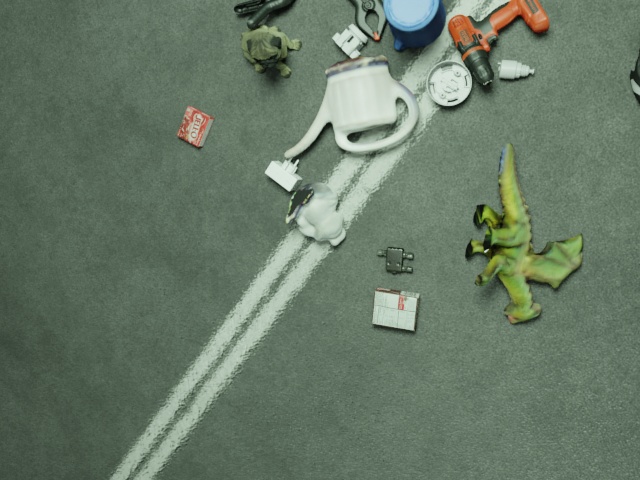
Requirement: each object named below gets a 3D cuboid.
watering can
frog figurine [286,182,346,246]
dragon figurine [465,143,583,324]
[{"bbox_3d":[0.060,-0.317,1.239,0.347,0.104,0.224,-8,94,17],"label":"watering can"},{"bbox_3d":[0.004,-0.066,1.305,0.158,0.124,0.137,30,99,-27],"label":"frog figurine"},{"bbox_3d":[0.478,0.004,1.177,0.243,0.123,0.406,12,103,-3],"label":"dragon figurine"}]
